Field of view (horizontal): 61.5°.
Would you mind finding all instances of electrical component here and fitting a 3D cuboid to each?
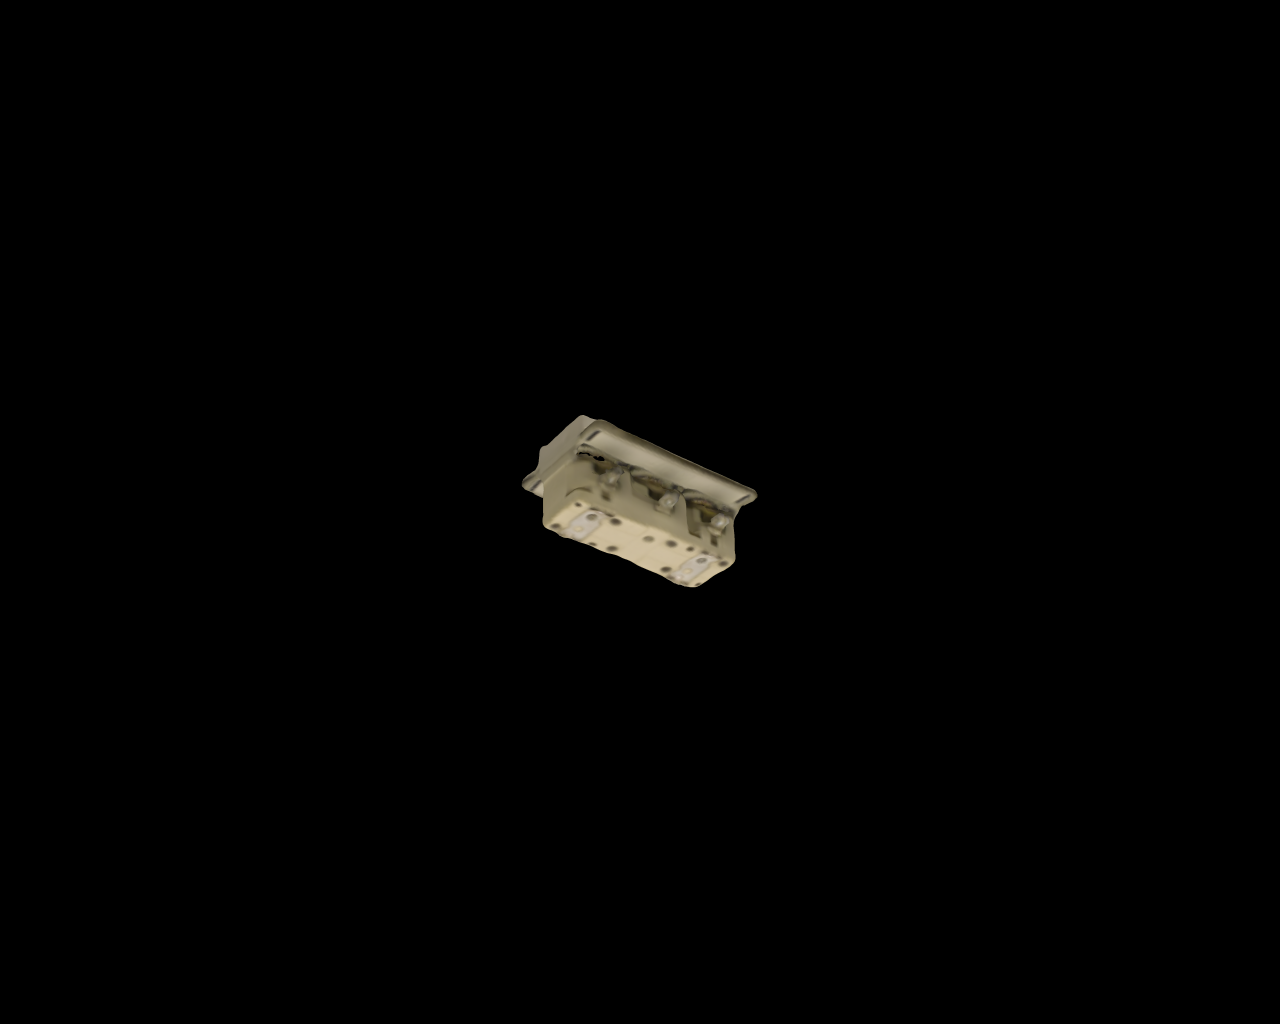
[{"bbox_3d":[0.001,-0.003,0.650,0.121,0.063,0.078,24,-41,-31],"label":"electrical component"}]
